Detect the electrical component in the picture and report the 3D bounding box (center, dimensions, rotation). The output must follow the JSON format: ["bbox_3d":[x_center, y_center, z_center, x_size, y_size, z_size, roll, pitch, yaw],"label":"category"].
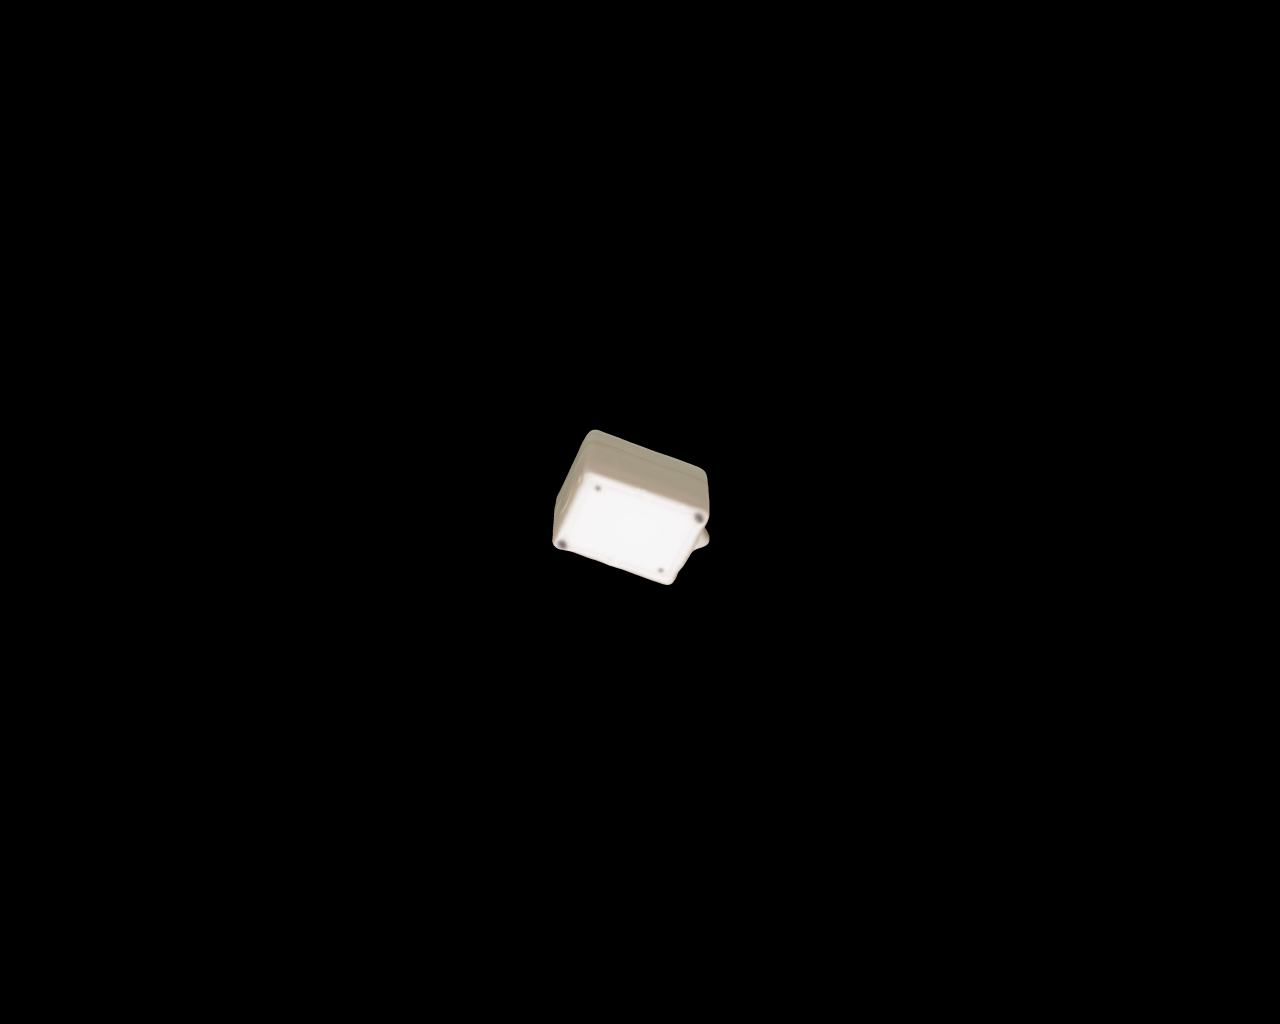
[{"bbox_3d":[0.001,-0.003,0.650,0.096,0.061,0.061,20,31,-13],"label":"electrical component"}]
